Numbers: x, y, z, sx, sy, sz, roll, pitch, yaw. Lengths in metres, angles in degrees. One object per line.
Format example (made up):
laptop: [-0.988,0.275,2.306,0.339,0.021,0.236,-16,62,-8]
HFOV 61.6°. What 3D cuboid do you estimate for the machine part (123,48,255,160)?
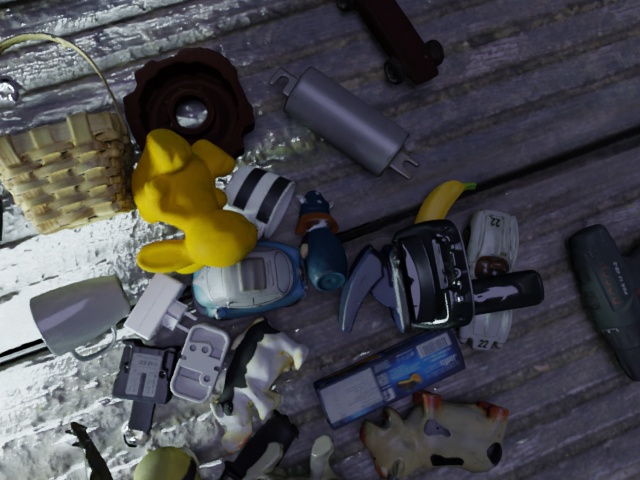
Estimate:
machine part: [-0.179,-0.174,0.749,0.179,0.056,0.179,1,85,-6]

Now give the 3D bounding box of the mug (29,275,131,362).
mug: [-0.299,0.100,0.696,0.107,0.081,0.109,-27,107,-15]

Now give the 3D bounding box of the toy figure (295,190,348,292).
toy figure: [-0.002,-0.003,0.731,0.058,0.064,0.154,-32,47,20]

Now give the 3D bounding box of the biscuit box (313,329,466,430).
biscuit box: [0.094,0.184,0.734,0.203,0.063,0.059,-22,86,-9]

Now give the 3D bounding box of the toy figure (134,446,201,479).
toy figure: [-0.173,0.347,0.674,0.082,0.089,0.180,-17,83,-13]

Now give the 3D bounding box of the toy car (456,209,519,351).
toy car: [0.239,0.056,0.767,0.073,0.056,0.201,9,82,-5]

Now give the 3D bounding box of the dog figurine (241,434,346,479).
dog figurine: [-0.005,0.351,0.678,0.172,0.121,0.190,-15,128,21]

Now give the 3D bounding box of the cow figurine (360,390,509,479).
cow figurine: [0.149,0.269,0.723,0.195,0.085,0.127,10,76,-6]

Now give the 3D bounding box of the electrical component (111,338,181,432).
electrical component: [-0.232,0.192,0.706,0.075,0.048,0.119,13,80,-4]

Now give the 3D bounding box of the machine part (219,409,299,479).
machine part: [-0.079,0.296,0.717,0.084,0.039,0.139,31,83,6]

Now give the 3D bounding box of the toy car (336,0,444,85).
toy car: [0.103,-0.313,0.796,0.089,0.053,0.202,-30,84,-19]

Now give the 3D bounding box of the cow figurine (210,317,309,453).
cow figurine: [-0.095,0.190,0.710,0.098,0.068,0.167,35,78,4]

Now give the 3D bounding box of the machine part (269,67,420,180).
machine part: [0.037,-0.167,0.761,0.243,0.079,0.079,35,81,0]

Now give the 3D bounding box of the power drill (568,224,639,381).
power drill: [0.485,0.064,0.788,0.207,0.086,0.232,-28,85,-1]

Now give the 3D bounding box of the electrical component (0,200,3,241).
electrical component: [-0.490,-0.025,0.698,0.134,0.058,0.114,0,85,-7]

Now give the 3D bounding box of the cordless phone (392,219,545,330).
cordless phone: [0.197,0.039,0.709,0.184,0.088,0.146,-10,87,3]

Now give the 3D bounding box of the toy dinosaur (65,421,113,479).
toy dinosaur: [-0.233,0.426,0.605,0.105,0.198,0.471,-10,87,-10]

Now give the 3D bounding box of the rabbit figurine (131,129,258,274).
rabbit figurine: [-0.154,-0.027,0.645,0.173,0.122,0.162,41,99,20]

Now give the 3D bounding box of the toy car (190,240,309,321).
toy car: [-0.094,0.051,0.710,0.162,0.103,0.109,-3,85,-5]

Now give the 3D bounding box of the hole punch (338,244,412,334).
hole punch: [0.065,0.064,0.714,0.092,0.142,0.115,-6,91,3]
